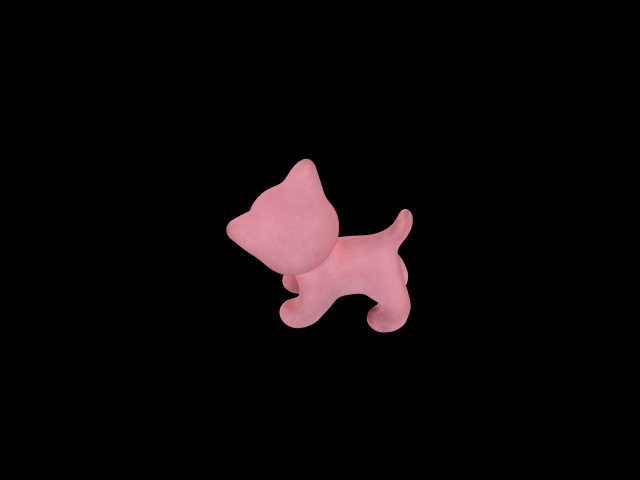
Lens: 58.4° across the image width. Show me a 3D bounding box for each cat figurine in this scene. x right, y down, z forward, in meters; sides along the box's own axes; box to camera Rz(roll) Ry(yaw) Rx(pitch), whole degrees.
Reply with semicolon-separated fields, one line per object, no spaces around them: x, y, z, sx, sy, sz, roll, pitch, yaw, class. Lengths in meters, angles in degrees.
0.004;0.001;0.400;0.128;0.118;0.067;0;37;0;cat figurine
